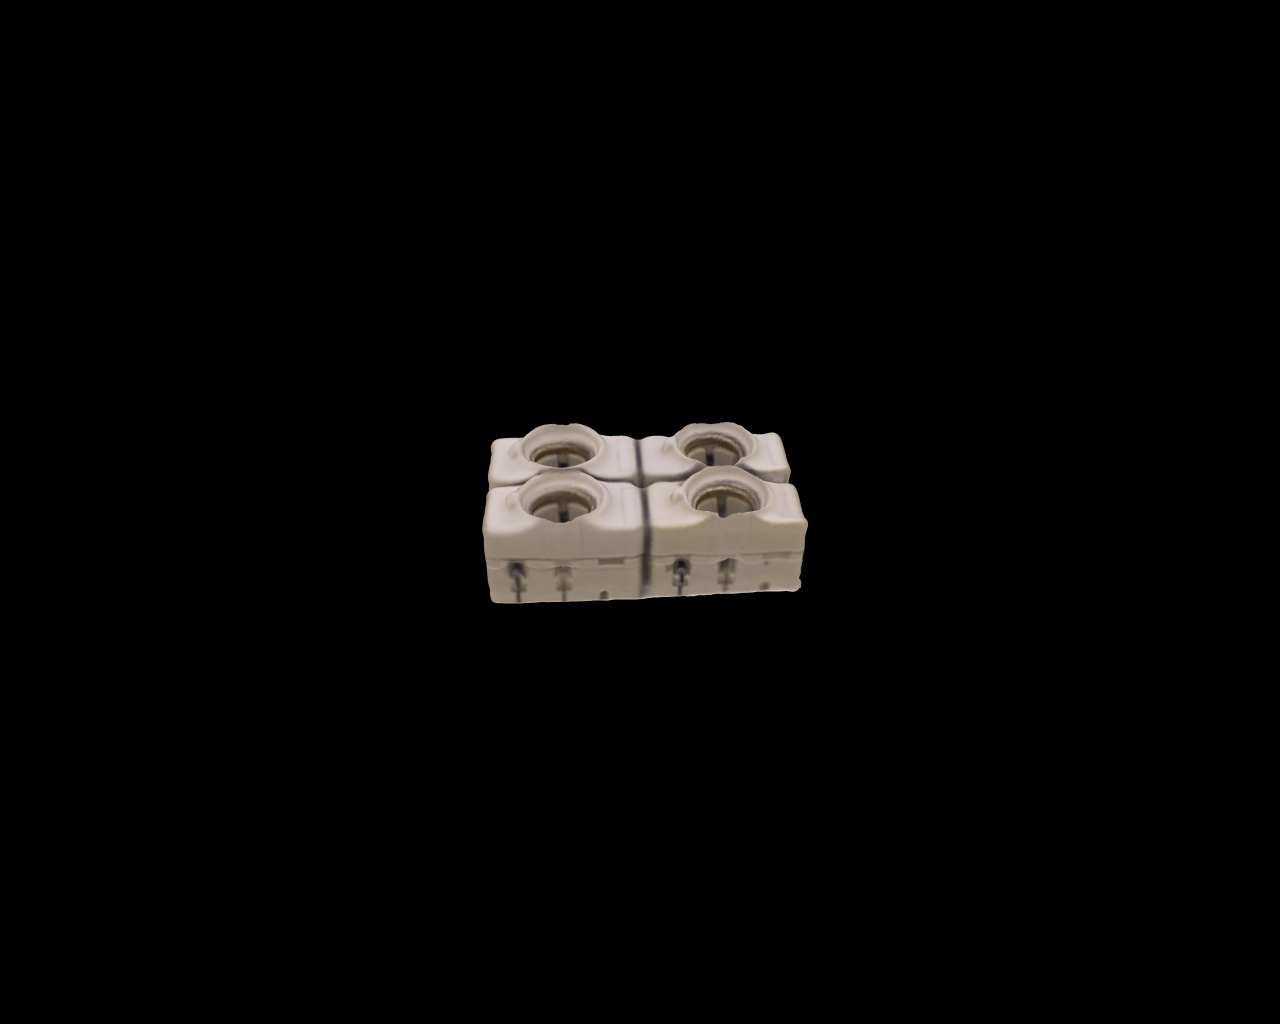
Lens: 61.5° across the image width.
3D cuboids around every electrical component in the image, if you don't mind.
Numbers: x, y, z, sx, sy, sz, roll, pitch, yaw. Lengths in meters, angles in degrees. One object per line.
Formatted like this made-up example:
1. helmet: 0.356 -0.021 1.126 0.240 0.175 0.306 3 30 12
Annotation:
1. electrical component: 0.001 -0.003 0.650 0.186 0.060 0.105 -2 36 -2
